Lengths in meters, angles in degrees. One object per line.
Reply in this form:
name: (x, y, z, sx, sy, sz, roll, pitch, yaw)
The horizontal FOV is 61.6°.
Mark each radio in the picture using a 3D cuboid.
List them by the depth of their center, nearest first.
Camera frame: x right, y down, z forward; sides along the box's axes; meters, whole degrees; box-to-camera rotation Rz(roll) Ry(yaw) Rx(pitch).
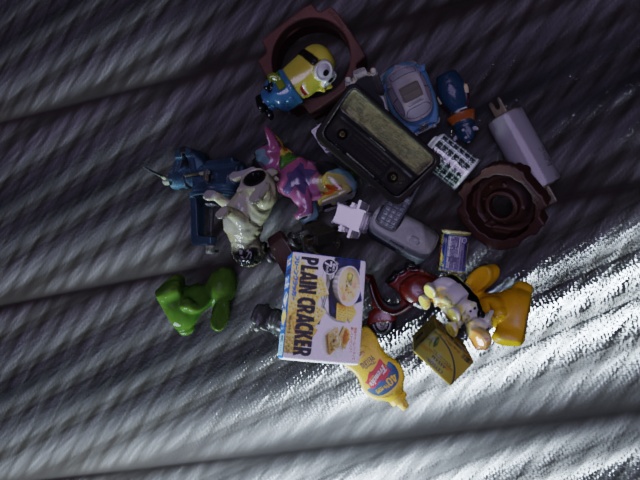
radio: (0.109, -0.185, 1.056, 0.229, 0.073, 0.131, 40, 103, -4)

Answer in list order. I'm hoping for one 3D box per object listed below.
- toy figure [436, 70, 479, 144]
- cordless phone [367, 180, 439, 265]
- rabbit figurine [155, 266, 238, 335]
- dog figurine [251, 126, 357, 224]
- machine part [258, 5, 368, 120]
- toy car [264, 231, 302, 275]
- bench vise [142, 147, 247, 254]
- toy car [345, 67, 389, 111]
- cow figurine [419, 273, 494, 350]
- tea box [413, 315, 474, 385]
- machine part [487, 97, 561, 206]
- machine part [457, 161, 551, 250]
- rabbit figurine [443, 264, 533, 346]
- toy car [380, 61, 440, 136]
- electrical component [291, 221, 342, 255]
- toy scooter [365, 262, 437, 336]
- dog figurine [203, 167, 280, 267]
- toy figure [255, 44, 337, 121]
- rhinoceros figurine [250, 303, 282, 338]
toy figure: (0.291, -0.276, 1.123, 0.058, 0.064, 0.154, -21, 91, -28)
cordless phone: (0.198, -0.055, 1.131, 0.147, 0.088, 0.184, 29, 91, 9)
rabbit figurine: (-0.258, 0.131, 1.199, 0.170, 0.121, 0.159, -27, 89, -5)
dog figurine: (-0.042, -0.155, 1.161, 0.191, 0.108, 0.219, -29, 83, 10)
machine part: (-0.013, -0.380, 1.164, 0.201, 0.087, 0.201, -34, 83, 8)
toy car: (-0.048, 0.072, 1.189, 0.089, 0.053, 0.202, -35, 83, 29)
bench vise: (-0.264, -0.088, 1.196, 0.224, 0.129, 0.240, -1, 86, 13)
toy car: (0.111, -0.260, 1.121, 0.074, 0.056, 0.201, -18, 118, 9)
cow figurine: (0.280, 0.136, 1.035, 0.098, 0.068, 0.167, -25, 53, -27)
tea box: (0.243, 0.216, 1.078, 0.098, 0.169, 0.068, 43, 96, 9)
machine part: (0.414, -0.181, 1.091, 0.079, 0.079, 0.243, -28, 84, 9)
machine part: (0.367, -0.070, 1.078, 0.180, 0.056, 0.179, 14, 116, 31)
rabbit figurine: (0.336, 0.130, 1.093, 0.173, 0.122, 0.162, 5, 95, 29)
toy car: (0.185, -0.300, 1.121, 0.109, 0.103, 0.161, -23, 84, 10)
electrical component: (-0.002, -0.004, 1.164, 0.078, 0.102, 0.045, 25, 124, 41)
toy scooter: (0.160, 0.107, 1.143, 0.184, 0.075, 0.135, -36, 83, 13)
dog figurine: (-0.135, -0.045, 1.141, 0.172, 0.190, 0.121, -26, 46, -1)
toy figure: (-0.050, -0.322, 1.088, 0.180, 0.082, 0.089, -30, 88, 12)
rhinoceros figurine: (-0.058, 0.191, 1.168, 0.190, 0.112, 0.073, 23, 75, -3)
